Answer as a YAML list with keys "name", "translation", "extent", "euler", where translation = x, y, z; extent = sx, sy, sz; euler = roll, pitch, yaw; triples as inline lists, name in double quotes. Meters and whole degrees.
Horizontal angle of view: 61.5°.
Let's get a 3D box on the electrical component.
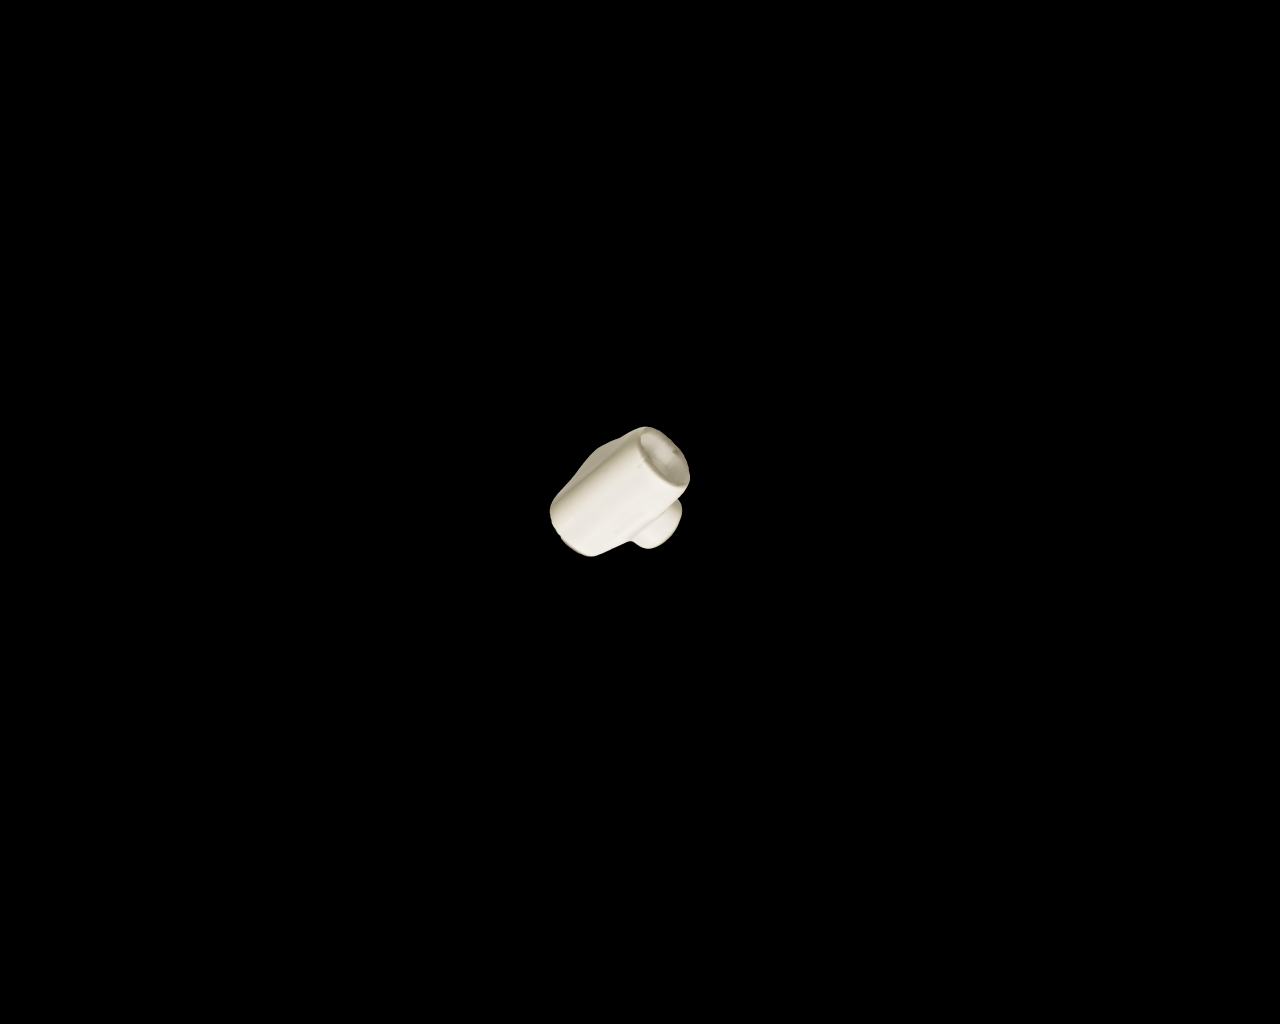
- name: "electrical component"
  translation: [0.001, -0.003, 0.650]
  extent: [0.079, 0.043, 0.077]
  euler: [36, -58, -27]
